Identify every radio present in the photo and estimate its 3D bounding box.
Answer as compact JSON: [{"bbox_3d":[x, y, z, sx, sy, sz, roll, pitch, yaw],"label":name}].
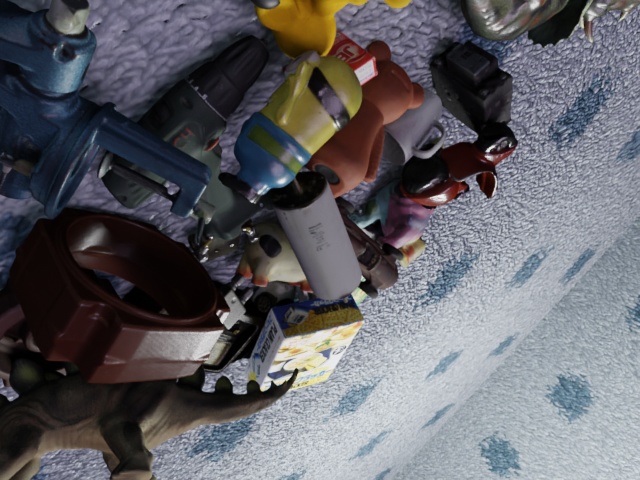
[{"bbox_3d":[-0.196,0.126,0.825,0.131,0.073,0.229,-46,148,8],"label":"radio"}]

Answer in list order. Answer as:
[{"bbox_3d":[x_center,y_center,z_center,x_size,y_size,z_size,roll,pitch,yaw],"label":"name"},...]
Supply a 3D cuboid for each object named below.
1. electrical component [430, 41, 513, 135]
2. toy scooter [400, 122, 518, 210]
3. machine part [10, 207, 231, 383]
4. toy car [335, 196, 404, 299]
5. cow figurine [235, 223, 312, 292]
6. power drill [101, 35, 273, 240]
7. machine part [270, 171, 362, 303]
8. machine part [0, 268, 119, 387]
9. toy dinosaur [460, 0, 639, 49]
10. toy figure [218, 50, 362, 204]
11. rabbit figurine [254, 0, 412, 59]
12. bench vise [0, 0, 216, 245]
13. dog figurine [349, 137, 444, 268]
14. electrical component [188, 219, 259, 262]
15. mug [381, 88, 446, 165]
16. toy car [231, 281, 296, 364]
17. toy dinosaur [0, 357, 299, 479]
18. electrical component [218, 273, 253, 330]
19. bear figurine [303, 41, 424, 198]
[{"bbox_3d":[0.224,-0.227,0.797,0.058,0.115,0.134,-43,148,-4],"label":"electrical component"},{"bbox_3d":[0.218,-0.097,0.830,0.184,0.075,0.135,-25,145,11],"label":"toy scooter"},{"bbox_3d":[-0.215,0.056,0.600,0.201,0.201,0.087,12,119,-51],"label":"machine part"},{"bbox_3d":[0.056,0.013,0.820,0.089,0.053,0.202,-52,125,-6],"label":"toy car"},{"bbox_3d":[-0.027,0.015,0.849,0.195,0.086,0.127,9,99,-37],"label":"cow figurine"},{"bbox_3d":[-0.119,-0.098,0.631,0.232,0.086,0.207,-39,153,-4],"label":"power drill"},{"bbox_3d":[-0.001,-0.002,0.702,0.079,0.079,0.242,-33,131,-13],"label":"machine part"},{"bbox_3d":[-0.339,0.106,0.671,0.179,0.056,0.179,-28,147,-20],"label":"machine part"},{"bbox_3d":[0.269,-0.328,0.712,0.405,0.131,0.192,-22,142,-24],"label":"toy dinosaur"},{"bbox_3d":[-0.031,-0.117,0.576,0.089,0.082,0.180,34,93,-28],"label":"toy figure"},{"bbox_3d":[0.000,-0.249,0.544,0.162,0.122,0.173,-12,157,-34],"label":"rabbit figurine"},{"bbox_3d":[-0.192,-0.093,0.476,0.240,0.129,0.223,29,120,-19],"label":"bench vise"},{"bbox_3d":[0.172,-0.071,0.944,0.219,0.109,0.191,-47,147,5],"label":"dog figurine"},{"bbox_3d":[-0.138,0.001,0.752,0.102,0.045,0.078,-19,149,-33],"label":"electrical component"},{"bbox_3d":[0.139,-0.171,0.792,0.107,0.110,0.080,-47,144,-13],"label":"mug"},{"bbox_3d":[-0.117,0.148,0.955,0.201,0.056,0.073,-50,153,16],"label":"toy car"},{"bbox_3d":[-0.232,0.204,0.636,0.471,0.199,0.105,9,132,-25],"label":"toy dinosaur"},{"bbox_3d":[-0.136,0.095,0.771,0.094,0.021,0.063,-48,141,-21],"label":"electrical component"},{"bbox_3d":[0.041,-0.157,0.718,0.120,0.132,0.196,41,65,-25],"label":"bear figurine"}]
